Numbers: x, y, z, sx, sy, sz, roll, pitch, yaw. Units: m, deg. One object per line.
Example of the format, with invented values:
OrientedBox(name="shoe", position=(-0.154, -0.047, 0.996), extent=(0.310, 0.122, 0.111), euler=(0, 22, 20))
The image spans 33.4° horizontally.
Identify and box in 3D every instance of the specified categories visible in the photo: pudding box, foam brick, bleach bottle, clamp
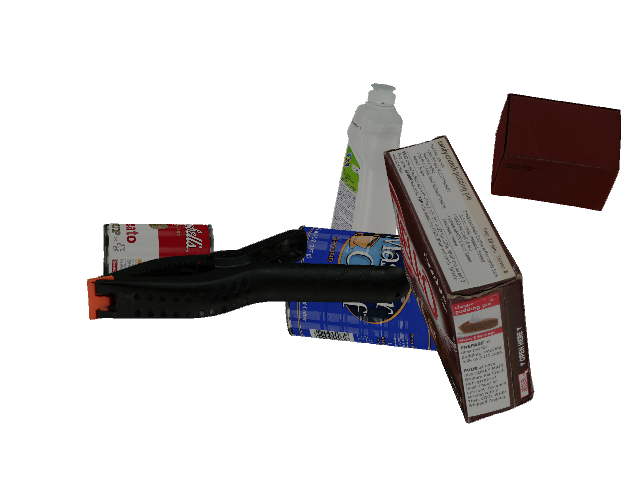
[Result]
OrientedBox(name="pudding box", position=(0.066, 0.017, 0.523), extent=(0.039, 0.090, 0.113), euler=(-18, 42, -3))
OrientedBox(name="foam brick", position=(0.159, -0.060, 0.722), extent=(0.078, 0.051, 0.053), euler=(10, -29, 3))
OrientedBox(name="bleach bottle", position=(0.057, -0.054, 1.236), extent=(0.068, 0.251, 0.103), euler=(-1, 22, -23))
OrientedBox(name="clamp", position=(-0.055, 0.028, 0.742), extent=(0.209, 0.036, 0.165), euler=(-9, 14, -33))

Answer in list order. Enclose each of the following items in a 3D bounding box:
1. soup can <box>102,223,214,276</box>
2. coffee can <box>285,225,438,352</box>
OrientedBox(name="soup can", position=(-0.156, 0.018, 1.020), extent=(0.102, 0.068, 0.068), euler=(1, 0, -12))
OrientedBox(name="coffee can", position=(0.048, 0.043, 0.964), extent=(0.140, 0.103, 0.102), euler=(5, 1, 10))
